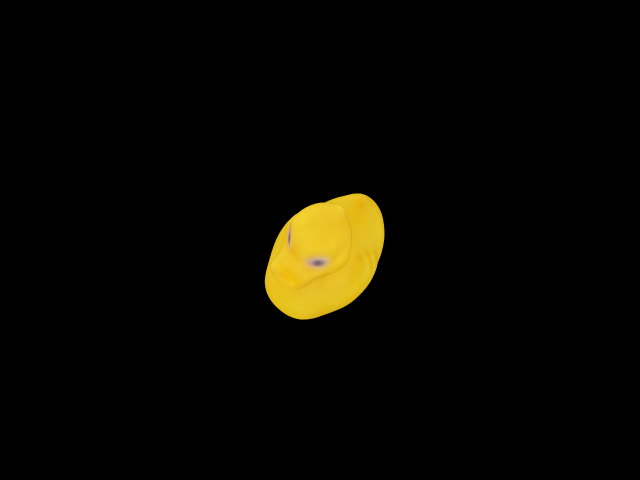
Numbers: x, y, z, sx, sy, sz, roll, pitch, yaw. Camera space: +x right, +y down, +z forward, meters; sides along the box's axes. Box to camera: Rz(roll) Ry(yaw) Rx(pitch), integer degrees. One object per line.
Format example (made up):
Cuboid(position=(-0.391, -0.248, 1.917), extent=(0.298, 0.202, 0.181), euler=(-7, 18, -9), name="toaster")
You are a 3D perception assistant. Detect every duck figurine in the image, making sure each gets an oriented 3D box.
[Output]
Cuboid(position=(0.004, 0.001, 0.400), extent=(0.077, 0.086, 0.105), euler=(41, 75, 14), name="duck figurine")
